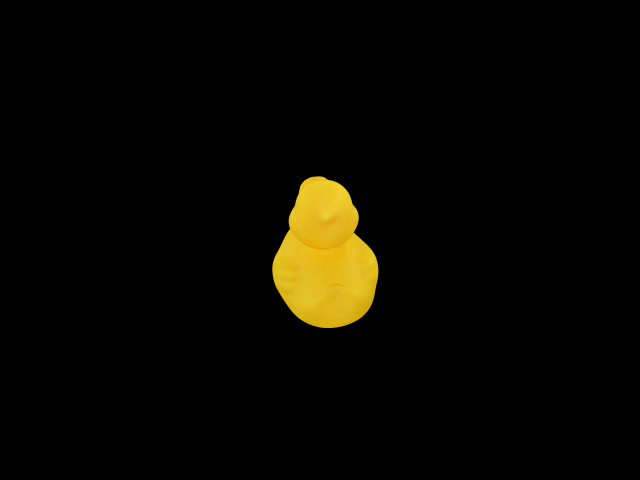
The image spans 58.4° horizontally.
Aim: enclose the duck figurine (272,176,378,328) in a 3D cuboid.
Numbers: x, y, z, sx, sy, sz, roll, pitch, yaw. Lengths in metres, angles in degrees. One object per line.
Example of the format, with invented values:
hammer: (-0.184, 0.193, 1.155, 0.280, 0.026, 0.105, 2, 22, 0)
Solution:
duck figurine: (0.004, 0.001, 0.400, 0.077, 0.086, 0.104, -7, 47, -6)
